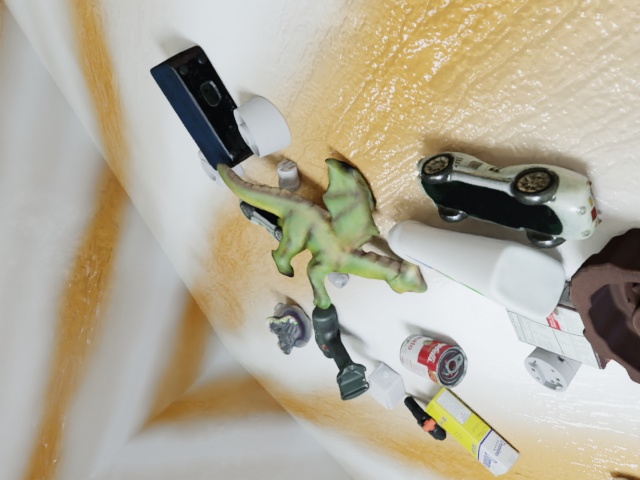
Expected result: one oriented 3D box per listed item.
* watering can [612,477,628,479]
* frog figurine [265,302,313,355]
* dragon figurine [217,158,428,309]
[{"bbox_3d":[0.457,0.336,0.550,0.227,0.105,0.342,39,171,22],"label":"watering can"},{"bbox_3d":[-0.078,0.238,1.476,0.138,0.121,0.160,39,-167,5],"label":"frog figurine"},{"bbox_3d":[0.003,-0.042,0.837,0.411,0.124,0.238,44,134,4],"label":"dragon figurine"}]
